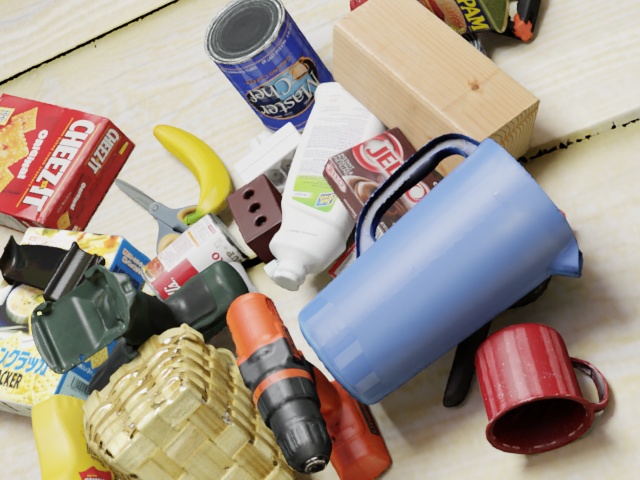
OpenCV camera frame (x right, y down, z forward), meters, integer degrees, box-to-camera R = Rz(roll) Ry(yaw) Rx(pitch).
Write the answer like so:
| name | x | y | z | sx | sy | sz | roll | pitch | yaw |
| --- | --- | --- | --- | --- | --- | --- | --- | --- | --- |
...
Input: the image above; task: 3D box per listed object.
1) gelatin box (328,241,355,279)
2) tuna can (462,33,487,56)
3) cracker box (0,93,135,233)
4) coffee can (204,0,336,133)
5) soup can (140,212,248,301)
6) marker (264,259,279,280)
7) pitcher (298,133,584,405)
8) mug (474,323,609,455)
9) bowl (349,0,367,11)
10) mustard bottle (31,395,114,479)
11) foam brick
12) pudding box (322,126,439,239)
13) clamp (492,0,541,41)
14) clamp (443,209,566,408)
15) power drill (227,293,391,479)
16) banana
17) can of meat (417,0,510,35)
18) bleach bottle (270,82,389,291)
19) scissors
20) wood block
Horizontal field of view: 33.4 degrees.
| name | x | y | z | sx | sy | sz | roll | pitch | yaw |
| --- | --- | --- | --- | --- | --- | --- | --- | --- | --- |
| gelatin box | 0.064 | 0.032 | 1.086 | 0.073 | 0.030 | 0.089 | -50 | 52 | -6 |
| tuna can | 0.142 | -0.196 | 1.185 | 0.086 | 0.033 | 0.086 | -15 | 54 | 21 |
| cracker box | -0.370 | -0.095 | 1.388 | 0.214 | 0.072 | 0.164 | 16 | 69 | 35 |
| coffee can | -0.055 | -0.201 | 1.231 | 0.103 | 0.140 | 0.103 | -15 | 54 | 21 |
| soup can | -0.139 | 0.026 | 1.180 | 0.102 | 0.068 | 0.069 | -39 | 49 | 1 |
| marker | -0.008 | 0.001 | 1.153 | 0.121 | 0.020 | 0.020 | -37 | 49 | 5 |
| pitcher | 0.096 | 0.026 | 0.951 | 0.243 | 0.145 | 0.149 | -39 | 18 | 4 |
| mug | 0.192 | 0.126 | 0.922 | 0.117 | 0.093 | 0.081 | -2 | 49 | -8 |
| bowl | 0.089 | -0.299 | 1.247 | 0.162 | 0.055 | 0.162 | -22 | 53 | 32 |
| mustard bottle | -0.240 | 0.254 | 1.071 | 0.058 | 0.096 | 0.192 | -28 | 51 | 10 |
| foam brick | -0.061 | -0.023 | 1.178 | 0.053 | 0.051 | 0.078 | -33 | 50 | 7 |
| pudding box | 0.070 | -0.049 | 1.071 | 0.089 | 0.039 | 0.113 | -27 | 74 | -25 |
| clamp | 0.209 | -0.295 | 1.205 | 0.120 | 0.039 | 0.171 | -43 | 49 | 18 |
| clamp | 0.153 | 0.048 | 1.012 | 0.210 | 0.036 | 0.165 | -31 | 66 | 1 |
| power drill | -0.004 | 0.152 | 0.943 | 0.057 | 0.187 | 0.184 | -31 | 49 | 7 |
| banana | -0.145 | -0.084 | 1.260 | 0.198 | 0.069 | 0.037 | -118 | 40 | -48 |
| can of meat | 0.144 | -0.262 | 1.136 | 0.084 | 0.102 | 0.057 | -3 | 60 | 31 |
| bleach bottle | 0.003 | -0.056 | 1.130 | 0.103 | 0.068 | 0.250 | 6 | 55 | 29 |
| scissors | -0.198 | -0.018 | 1.276 | 0.202 | 0.016 | 0.096 | 14 | 68 | 36 |
| wood block | 0.113 | -0.155 | 1.090 | 0.090 | 0.090 | 0.206 | -36 | 64 | -19 |
